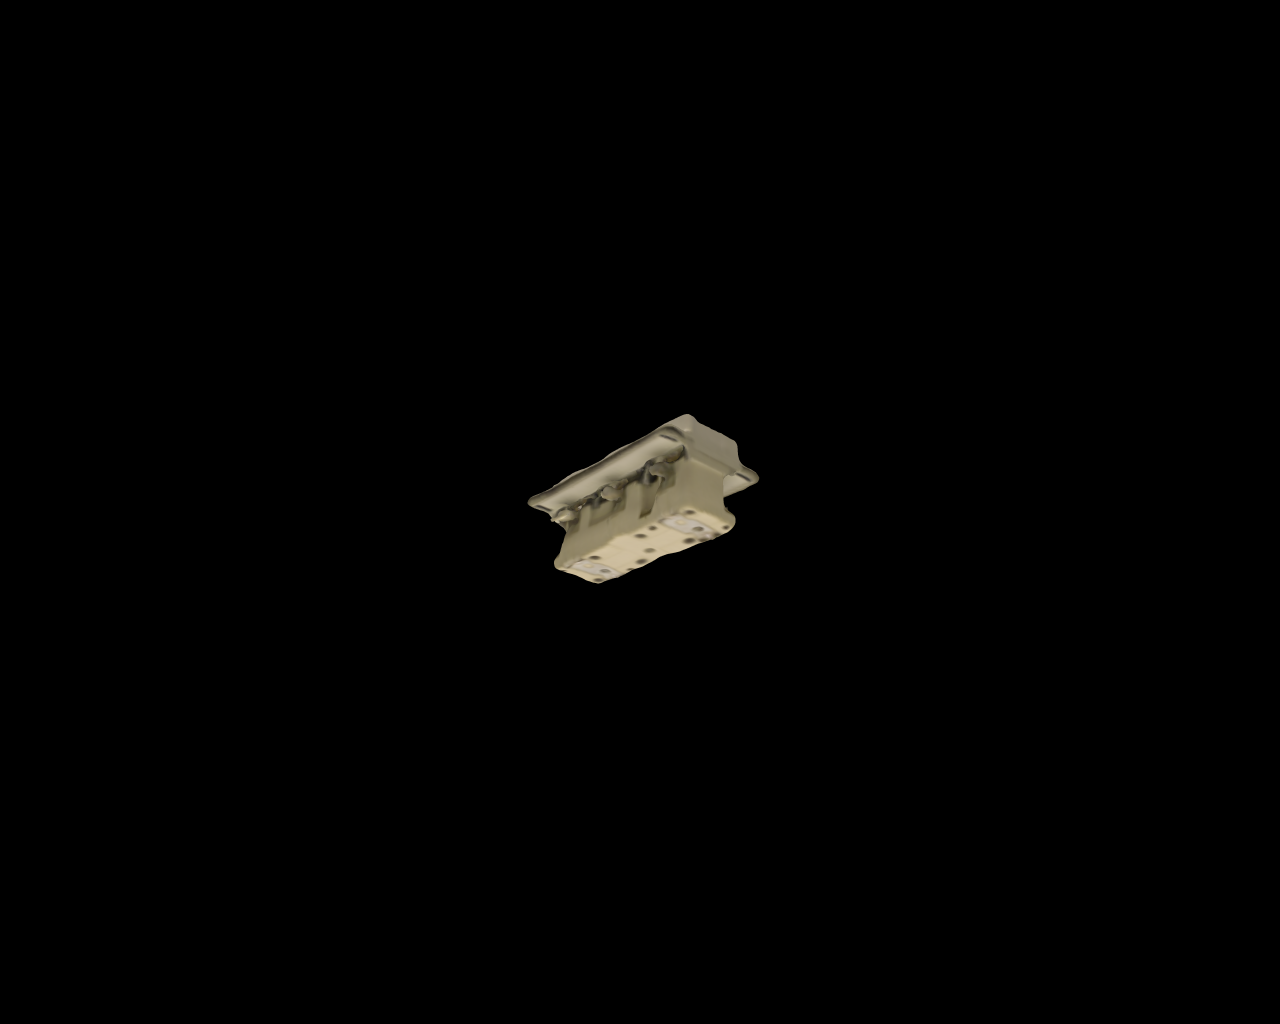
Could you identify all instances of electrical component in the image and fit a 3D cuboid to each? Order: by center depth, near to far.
[{"bbox_3d":[0.001,-0.003,0.650,0.121,0.063,0.078,-25,-37,38],"label":"electrical component"}]
